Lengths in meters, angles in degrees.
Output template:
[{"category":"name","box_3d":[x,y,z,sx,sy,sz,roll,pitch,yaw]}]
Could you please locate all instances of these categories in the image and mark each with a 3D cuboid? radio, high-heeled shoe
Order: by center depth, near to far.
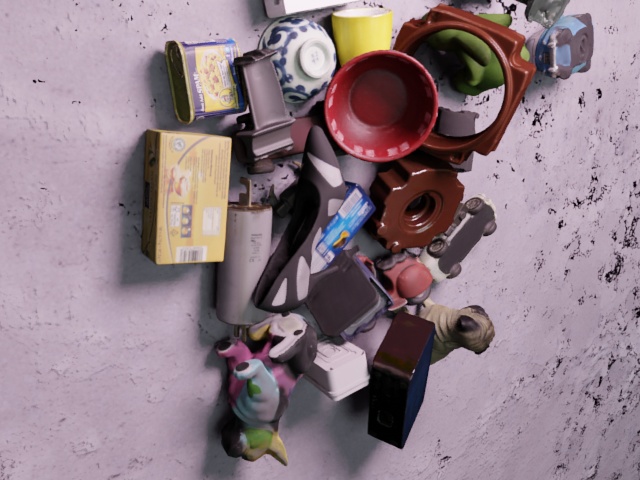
[{"category":"high-heeled shoe","box_3d":[-0.041,-0.024,0.740,0.145,0.086,0.248,-18,110,-30]},{"category":"radio","box_3d":[0.140,0.248,0.935,0.131,0.073,0.229,-51,148,-43]}]

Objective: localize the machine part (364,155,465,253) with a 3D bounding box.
[{"category":"machine part","box_3d":[0.159,-0.059,0.903,0.179,0.056,0.179,-15,131,-18]}]

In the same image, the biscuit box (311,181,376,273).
[{"category":"biscuit box","box_3d":[-0.002,-0.003,0.846,0.202,0.063,0.059,-50,123,-12]}]

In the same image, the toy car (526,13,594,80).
[{"category":"toy car","box_3d":[0.445,-0.359,1.014,0.162,0.103,0.109,-34,122,-33]}]

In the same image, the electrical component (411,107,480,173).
[{"category":"electrical component","box_3d":[0.217,-0.165,0.948,0.115,0.058,0.134,-2,104,-31]}]

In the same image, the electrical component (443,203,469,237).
[{"category":"electrical component","box_3d":[0.242,-0.051,0.991,0.021,0.063,0.094,40,79,-34]}]

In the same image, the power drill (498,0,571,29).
[{"category":"power drill","box_3d":[0.270,-0.403,0.835,0.232,0.208,0.086,-8,126,-42]}]

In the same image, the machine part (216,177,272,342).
[{"category":"machine part","box_3d":[-0.110,0.032,0.775,0.079,0.079,0.243,-3,106,-33]}]

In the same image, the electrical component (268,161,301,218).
[{"category":"electrical component","box_3d":[-0.031,-0.069,0.820,0.102,0.045,0.078,-50,133,-11]}]

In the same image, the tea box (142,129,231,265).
[{"category":"tea box","box_3d":[-0.178,-0.057,0.712,0.098,0.068,0.169,0,102,-34]}]

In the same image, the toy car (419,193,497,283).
[{"category":"toy car","box_3d":[0.267,-0.004,1.027,0.202,0.056,0.073,-47,117,-16]}]

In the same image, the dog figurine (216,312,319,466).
[{"category":"dog figurine","box_3d":[-0.075,0.244,0.844,0.191,0.109,0.219,-26,120,-28]}]

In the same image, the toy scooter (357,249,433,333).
[{"category":"toy scooter","box_3d":[0.113,0.068,0.936,0.184,0.075,0.135,-27,113,-20]}]

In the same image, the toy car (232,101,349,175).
[{"category":"toy car","box_3d":[-0.039,-0.151,0.786,0.202,0.053,0.089,-19,105,-31]}]

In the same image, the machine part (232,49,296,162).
[{"category":"machine part","box_3d":[-0.075,-0.176,0.703,0.084,0.039,0.138,-20,116,-28]}]

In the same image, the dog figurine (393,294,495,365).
[{"category":"dog figurine","box_3d":[0.227,0.185,0.970,0.121,0.191,0.172,-30,119,-23]}]

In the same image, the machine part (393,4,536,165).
[{"category":"machine part","box_3d":[0.197,-0.230,0.807,0.087,0.202,0.200,-42,156,-54]}]

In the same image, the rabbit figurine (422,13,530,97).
[{"category":"rabbit figurine","box_3d":[0.244,-0.317,0.883,0.170,0.159,0.121,20,102,-20]}]

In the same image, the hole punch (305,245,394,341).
[{"category":"hole punch","box_3d":[0.043,0.091,0.863,0.142,0.116,0.092,-42,148,13]}]
